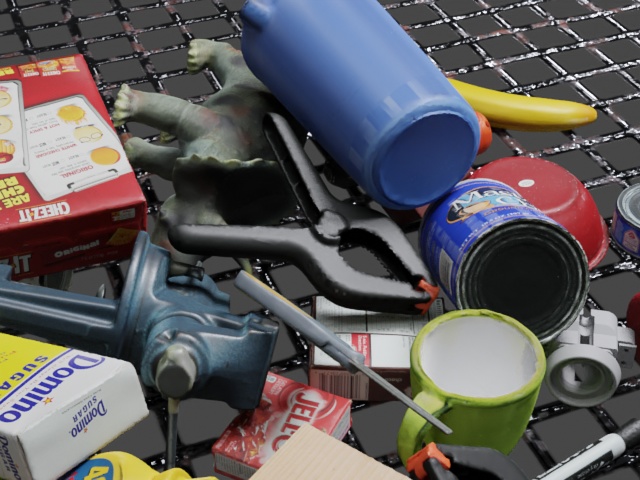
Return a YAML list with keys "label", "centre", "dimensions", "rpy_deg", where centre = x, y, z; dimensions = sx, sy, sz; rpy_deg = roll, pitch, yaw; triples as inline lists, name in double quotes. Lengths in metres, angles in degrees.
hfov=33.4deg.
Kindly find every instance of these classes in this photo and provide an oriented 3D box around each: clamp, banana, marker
- label: "clamp"
  centre: [-0.006, 0.001, 0.848]
  dimensions: [0.210, 0.036, 0.164]
  rpy_deg: [37, 54, 8]
- label: "banana"
  centre: [0.193, -0.147, 1.144]
  dimensions: [0.198, 0.037, 0.069]
  rpy_deg: [19, 44, 24]
- label: "clamp"
  centre: [0.127, 0.193, 0.667]
  dimensions: [0.171, 0.039, 0.120]
  rpy_deg: [29, 38, -9]
- label: "marker"
  centre: [0.191, 0.160, 0.768]
  dimensions: [0.121, 0.020, 0.020]
  rpy_deg: [-23, 43, -25]

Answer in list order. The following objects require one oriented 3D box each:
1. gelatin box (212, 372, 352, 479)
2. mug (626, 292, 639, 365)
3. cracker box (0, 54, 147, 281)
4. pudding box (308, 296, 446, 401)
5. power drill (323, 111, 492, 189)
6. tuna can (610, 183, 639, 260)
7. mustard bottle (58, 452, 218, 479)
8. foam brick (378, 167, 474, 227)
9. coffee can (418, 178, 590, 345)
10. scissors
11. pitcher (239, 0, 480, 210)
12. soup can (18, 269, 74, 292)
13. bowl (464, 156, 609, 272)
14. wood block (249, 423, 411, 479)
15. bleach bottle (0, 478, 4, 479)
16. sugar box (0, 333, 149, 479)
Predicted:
- label: "gelatin box"
  centre: [-0.026, 0.144, 0.787]
  dimensions: [0.073, 0.030, 0.089]
  rpy_deg: [16, 42, 22]
- label: "mug"
  centre: [0.290, 0.067, 0.837]
  dimensions: [0.081, 0.093, 0.117]
  rpy_deg: [-16, 10, -11]
- label: "cracker box"
  centre: [-0.254, -0.062, 0.904]
  dimensions: [0.164, 0.072, 0.214]
  rpy_deg: [-13, 47, -19]
- label: "pudding box"
  centre: [0.047, 0.086, 0.853]
  dimensions: [0.113, 0.039, 0.090]
  rpy_deg: [2, 35, 0]
- label: "power drill"
  centre: [0.057, -0.125, 1.108]
  dimensions: [0.184, 0.057, 0.188]
  rpy_deg: [-15, 43, -22]
- label: "tuna can"
  centre: [0.312, -0.017, 0.976]
  dimensions: [0.086, 0.034, 0.086]
  rpy_deg: [-1, 38, 1]
- label: "mustard bottle"
  centre: [-0.143, 0.175, 0.623]
  dimensions: [0.192, 0.058, 0.096]
  rpy_deg: [-21, 37, 15]
- label: "foam brick"
  centre: [0.093, -0.058, 0.996]
  dimensions: [0.078, 0.051, 0.053]
  rpy_deg: [-41, 7, -22]
- label: "coffee can"
  centre: [0.142, 0.015, 0.850]
  dimensions: [0.102, 0.103, 0.140]
  rpy_deg: [-5, 15, -5]
- label: "scissors"
  centre: [0.021, 0.083, 0.752]
  dimensions: [0.202, 0.096, 0.016]
  rpy_deg: [34, 88, 25]
- label: "pitcher"
  centre: [0.043, -0.132, 0.934]
  dimensions: [0.149, 0.145, 0.243]
  rpy_deg: [-24, 45, -12]
- label: "soup can"
  centre: [-0.272, 0.023, 0.920]
  dimensions: [0.102, 0.068, 0.068]
  rpy_deg: [6, 39, 9]
- label: "bowl"
  centre: [0.187, -0.029, 0.981]
  dimensions: [0.162, 0.055, 0.162]
  rpy_deg: [-1, 38, 0]
- label: "wood block"
  centre: [-0.035, 0.220, 0.643]
  dimensions: [0.091, 0.090, 0.205]
  rpy_deg: [23, 45, 29]
- label: "bleach bottle"
  centre: [-0.249, 0.166, 0.744]
  dimensions: [0.251, 0.068, 0.102]
  rpy_deg: [29, 51, 29]
- label: "sugar box"
  centre: [-0.204, 0.103, 0.688]
  dimensions: [0.177, 0.048, 0.093]
  rpy_deg: [2, 24, 40]
